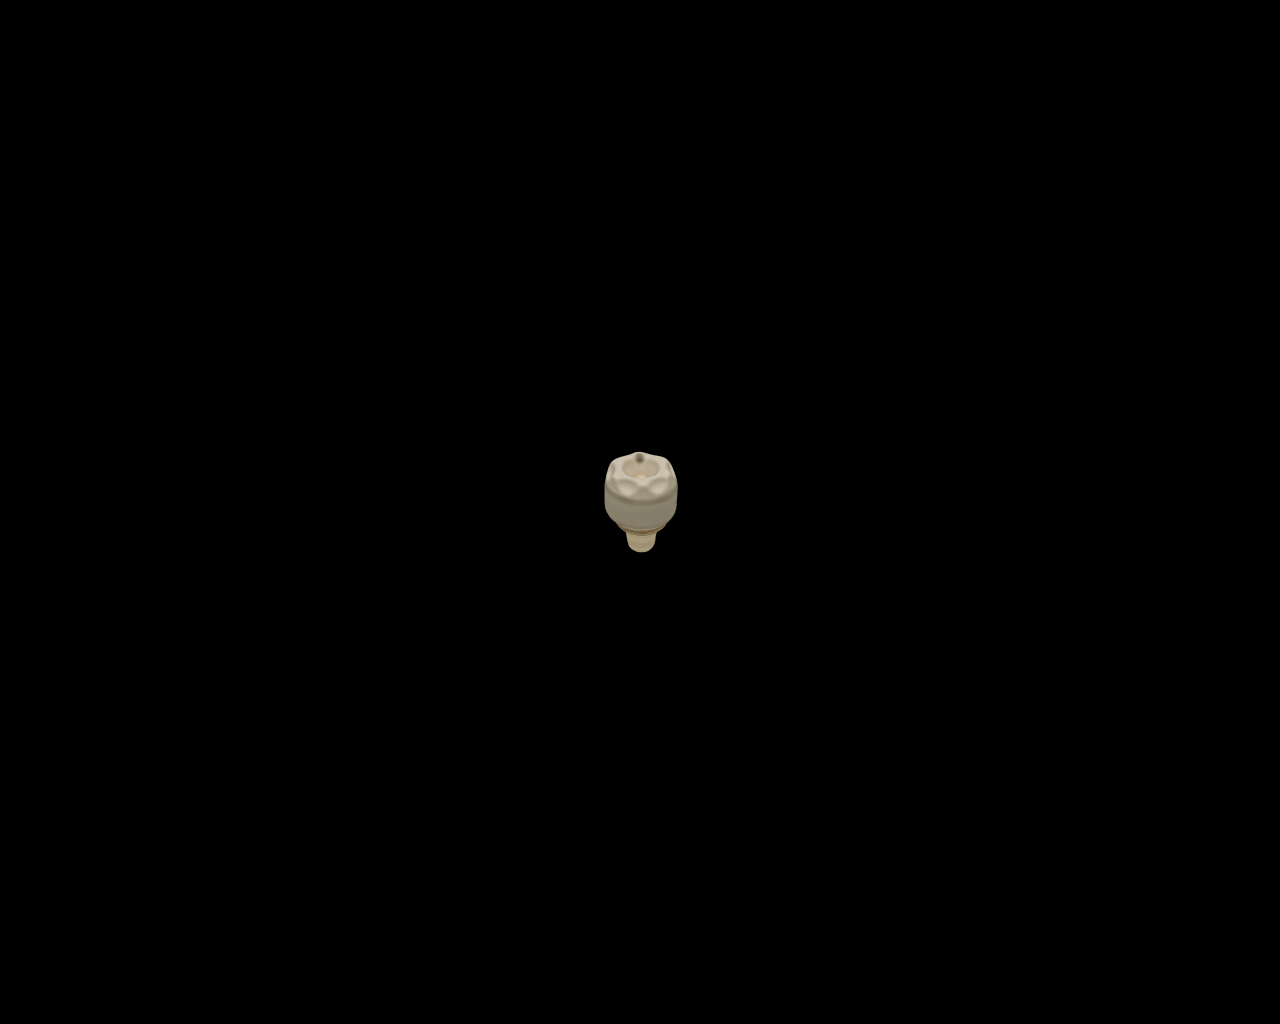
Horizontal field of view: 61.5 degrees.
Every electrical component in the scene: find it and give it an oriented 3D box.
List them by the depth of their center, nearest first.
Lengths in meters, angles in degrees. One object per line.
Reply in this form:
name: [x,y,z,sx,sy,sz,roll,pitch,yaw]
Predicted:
electrical component: [0.001,-0.003,0.650,0.043,0.062,0.043,0,36,0]
